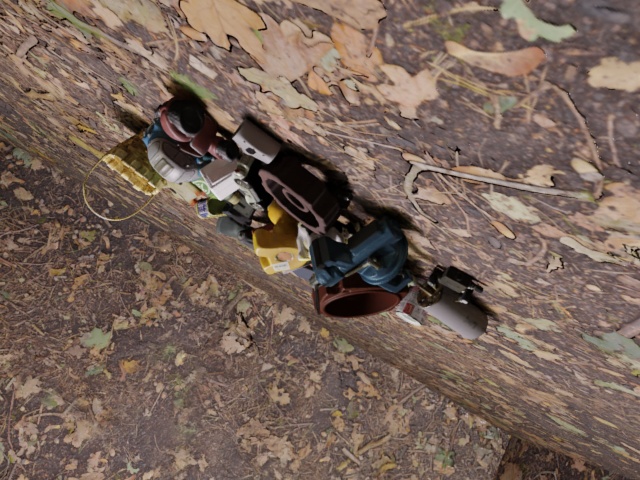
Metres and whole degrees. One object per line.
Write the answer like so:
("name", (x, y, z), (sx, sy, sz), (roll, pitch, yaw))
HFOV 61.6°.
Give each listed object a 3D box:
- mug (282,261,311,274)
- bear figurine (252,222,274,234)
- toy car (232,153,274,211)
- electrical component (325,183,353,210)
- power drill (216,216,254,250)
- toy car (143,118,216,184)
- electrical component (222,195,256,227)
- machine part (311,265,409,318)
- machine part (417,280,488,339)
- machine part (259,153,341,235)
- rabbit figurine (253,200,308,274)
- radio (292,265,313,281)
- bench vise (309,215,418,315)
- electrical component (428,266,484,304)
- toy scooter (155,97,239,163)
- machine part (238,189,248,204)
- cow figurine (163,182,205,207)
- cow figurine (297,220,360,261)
("mug", (-0.070, 0.020, 1.289), (0.109, 0.081, 0.107), (130, 117, -84))
("bear figurine", (-0.086, 0.022, 1.439), (0.120, 0.132, 0.195), (57, 173, 23))
("toy car", (-0.133, -0.121, 1.112), (0.056, 0.073, 0.201), (25, 166, 17))
("electrical component", (0.029, -0.083, 1.034), (0.094, 0.021, 0.063), (17, 162, 38))
("power drill", (-0.202, -0.021, 1.526), (0.208, 0.086, 0.232), (16, 180, 38))
("toy car", (-0.309, -0.179, 1.148), (0.109, 0.103, 0.161), (-30, 121, 36))
("electrical component", (-0.217, -0.092, 1.385), (0.119, 0.075, 0.048), (32, 166, -27))
("machine part", (0.090, 0.113, 1.244), (0.201, 0.087, 0.201), (1, 154, -13))
("machine part", (0.301, 0.157, 1.217), (0.243, 0.079, 0.079), (35, 165, -26))
("machine part", (-0.036, -0.086, 1.014), (0.179, 0.056, 0.179), (40, 167, 11))
("rabbit figurine", (-0.072, -0.031, 1.195), (0.162, 0.173, 0.121), (-18, 138, 10))
("radio", (0.005, 0.086, 1.583), (0.230, 0.073, 0.131), (17, 160, 36))
("bench vise", (0.100, 0.055, 1.064), (0.240, 0.223, 0.129), (29, -156, -39))
("electrical component", (0.277, 0.093, 1.115), (0.102, 0.045, 0.078), (30, 168, -1))
("toy scooter", (-0.252, -0.212, 1.041), (0.135, 0.075, 0.183), (19, 168, 39))
("machine part", (-0.170, -0.113, 1.296), (0.084, 0.039, 0.138), (22, 167, 47))
("cow figurine", (-0.359, -0.154, 1.418), (0.127, 0.085, 0.195), (44, 157, -9))
("cow figurine", (0.031, -0.010, 1.135), (0.167, 0.098, 0.068), (-7, 175, -32))
